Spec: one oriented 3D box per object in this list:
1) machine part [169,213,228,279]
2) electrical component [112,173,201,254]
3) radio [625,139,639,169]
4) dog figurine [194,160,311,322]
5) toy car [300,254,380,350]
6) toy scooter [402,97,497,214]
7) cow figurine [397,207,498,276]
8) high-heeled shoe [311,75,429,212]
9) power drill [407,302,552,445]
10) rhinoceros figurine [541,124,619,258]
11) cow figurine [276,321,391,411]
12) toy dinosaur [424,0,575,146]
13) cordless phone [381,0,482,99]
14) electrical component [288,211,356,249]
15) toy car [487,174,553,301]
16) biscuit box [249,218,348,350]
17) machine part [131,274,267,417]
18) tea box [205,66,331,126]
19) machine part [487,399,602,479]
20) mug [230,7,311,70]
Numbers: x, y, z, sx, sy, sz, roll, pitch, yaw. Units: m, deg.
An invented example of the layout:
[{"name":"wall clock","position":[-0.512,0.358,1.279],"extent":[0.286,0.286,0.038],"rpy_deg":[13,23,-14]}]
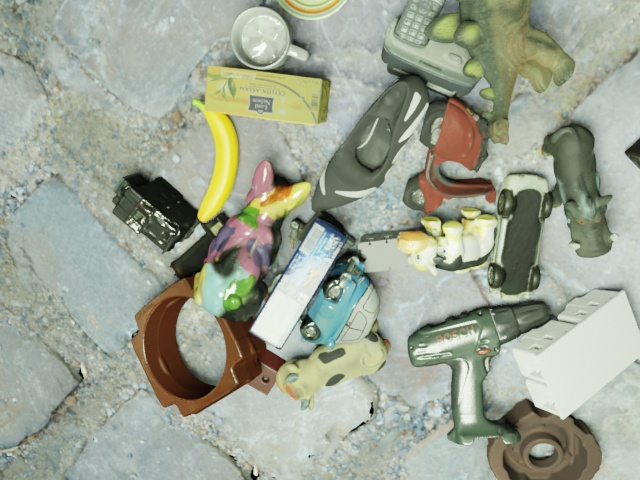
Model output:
[{"name":"machine part","position":[-0.195,0.019,0.918],"extent":[0.139,0.039,0.084],"rpy_deg":[-40,104,12]},{"name":"electrical component","position":[-0.267,-0.050,0.871],"extent":[0.134,0.115,0.058],"rpy_deg":[41,105,-5]},{"name":"radio","position":[0.540,-0.061,0.727],"extent":[0.229,0.131,0.073],"rpy_deg":[42,105,-4]},{"name":"dog figurine","position":[-0.099,-0.006,0.818],"extent":[0.108,0.192,0.219],"rpy_deg":[26,111,-12]},{"name":"toy car","position":[0.041,0.105,0.841],"extent":[0.103,0.109,0.161],"rpy_deg":[30,125,2]},{"name":"toy scooter","position":[0.205,-0.113,0.790],"extent":[0.135,0.075,0.183],"rpy_deg":[15,123,9]},{"name":"cow figurine","position":[0.186,0.013,0.804],"extent":[0.167,0.068,0.098],"rpy_deg":[-14,114,-24]},{"name":"high-heeled shoe","position":[0.062,-0.128,0.776],"extent":[0.086,0.145,0.248],"rpy_deg":[45,102,10]},{"name":"power drill","position":[0.264,0.213,0.853],"extent":[0.232,0.086,0.207],"rpy_deg":[-10,90,12]},{"name":"rhinoceros figurine","position":[0.374,-0.070,0.764],"extent":[0.073,0.112,0.190],"rpy_deg":[-12,95,10]},{"name":"cow figurine","position":[0.018,0.209,0.888],"extent":[0.195,0.127,0.085],"rpy_deg":[-23,97,12]},{"name":"toy dinosaur","position":[0.240,-0.348,0.683],"extent":[0.199,0.105,0.471],"rpy_deg":[11,83,-9]},{"name":"cordless phone","position":[0.179,-0.305,0.752],"extent":[0.147,0.089,0.184],"rpy_deg":[24,96,3]},{"name":"electrical component","position":[-0.002,-0.004,0.876],"extent":[0.102,0.045,0.078],"rpy_deg":[45,109,-4]},{"name":"toy car","position":[0.304,-0.001,0.823],"extent":[0.074,0.056,0.201],"rpy_deg":[3,107,1]},{"name":"biscuit box","position":[-0.031,0.064,0.826],"extent":[0.059,0.063,0.202],"rpy_deg":[31,91,1]},{"name":"machine part","position":[-0.205,0.174,0.907],"extent":[0.201,0.087,0.201],"rpy_deg":[-36,77,24]},{"name":"tea box","position":[-0.075,-0.216,0.804],"extent":[0.170,0.098,0.068],"rpy_deg":[8,105,9]},{"name":"machine part","position":[0.373,0.354,0.907],"extent":[0.179,0.056,0.179],"rpy_deg":[2,105,7]},{"name":"mug","position":[-0.064,-0.285,0.778],"extent":[0.110,0.107,0.080],"rpy_deg":[15,108,1]}]
